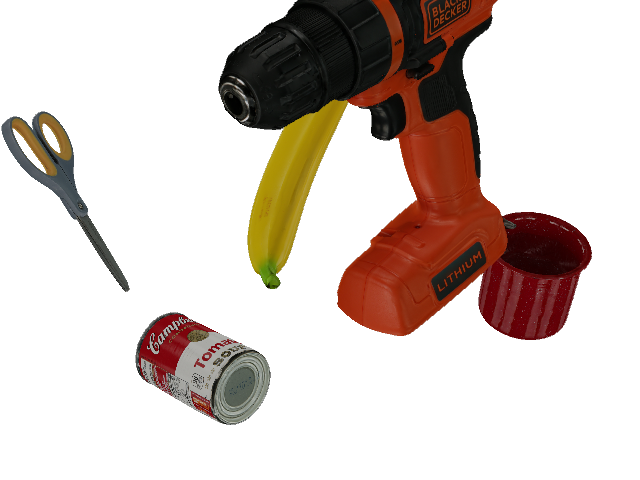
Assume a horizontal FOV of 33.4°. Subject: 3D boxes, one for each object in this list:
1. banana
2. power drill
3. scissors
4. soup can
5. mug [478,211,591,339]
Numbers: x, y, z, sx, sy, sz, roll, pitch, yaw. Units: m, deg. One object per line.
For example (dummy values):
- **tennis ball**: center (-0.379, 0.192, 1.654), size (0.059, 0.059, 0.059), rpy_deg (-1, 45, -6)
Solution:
- **banana**: center (-0.016, -0.051, 0.818), size (0.037, 0.197, 0.070), rpy_deg (27, -18, -32)
- **power drill**: center (0.035, -0.047, 0.531), size (0.057, 0.187, 0.184), rpy_deg (25, 47, 38)
- **scissors**: center (-0.242, -0.048, 1.066), size (0.016, 0.201, 0.096), rpy_deg (-25, 27, 23)
- **soup can**: center (-0.102, 0.110, 0.921), size (0.102, 0.068, 0.068), rpy_deg (20, 13, 39)
- **mug**: center (0.180, 0.027, 0.958), size (0.093, 0.081, 0.117), rpy_deg (-18, 43, -25)
